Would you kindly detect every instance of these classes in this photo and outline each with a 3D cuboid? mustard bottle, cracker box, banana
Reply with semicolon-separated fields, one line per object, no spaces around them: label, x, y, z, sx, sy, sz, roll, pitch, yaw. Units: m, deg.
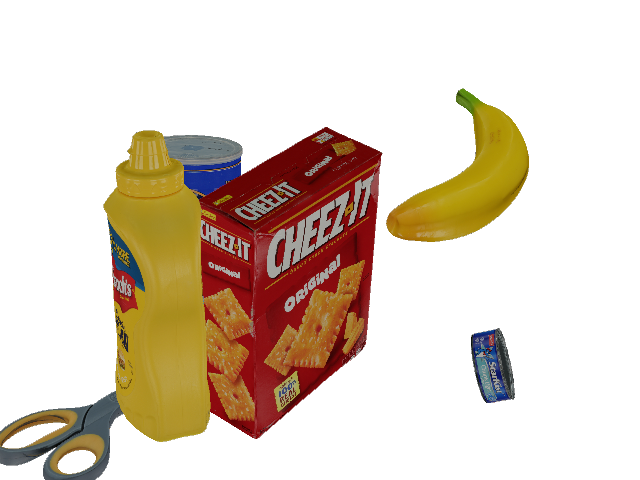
mustard bottle;-0.104;0.024;0.674;0.058;0.192;0.096;-8;26;-20
cracker box;-0.024;0.036;0.899;0.072;0.214;0.163;26;41;29
banana;0.102;-0.044;0.718;0.070;0.037;0.197;15;34;13

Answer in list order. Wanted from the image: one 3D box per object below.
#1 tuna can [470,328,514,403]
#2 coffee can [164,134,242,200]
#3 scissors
tuna can;0.205;0.149;1.269;0.034;0.086;0.086;-13;-3;15
coffee can;-0.134;-0.030;1.111;0.103;0.140;0.103;2;18;-1
scissors;-0.159;0.142;0.851;0.201;0.016;0.096;-17;36;-37
